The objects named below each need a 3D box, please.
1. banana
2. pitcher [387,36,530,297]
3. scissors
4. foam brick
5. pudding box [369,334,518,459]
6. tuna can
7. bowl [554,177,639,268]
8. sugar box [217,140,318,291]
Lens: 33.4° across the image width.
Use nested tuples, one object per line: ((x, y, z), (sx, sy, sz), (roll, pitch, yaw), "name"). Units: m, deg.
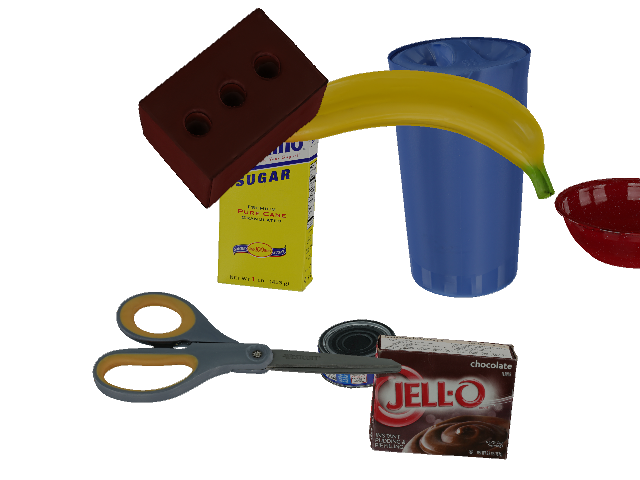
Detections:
((0.067, -0.082, 0.715), (0.197, 0.069, 0.037), (11, -21, -2), "banana")
((0.142, -0.076, 1.055), (0.149, 0.243, 0.145), (-15, 25, -22), "pitcher")
((-0.054, 0.066, 0.726), (0.201, 0.096, 0.016), (-8, -42, -11), "scissors")
((-0.044, -0.064, 0.526), (0.078, 0.053, 0.051), (-42, -4, -12), "foam brick")
((0.099, 0.126, 0.865), (0.113, 0.090, 0.039), (3, 19, 1), "pudding box")
((0.040, 0.119, 1.131), (0.086, 0.034, 0.086), (-5, 26, 2), "tuna can")
((0.325, -0.014, 1.109), (0.162, 0.055, 0.162), (-3, 23, 1), "bowl")
((-0.053, -0.042, 1.064), (0.093, 0.176, 0.048), (5, 17, 11), "sugar box")
